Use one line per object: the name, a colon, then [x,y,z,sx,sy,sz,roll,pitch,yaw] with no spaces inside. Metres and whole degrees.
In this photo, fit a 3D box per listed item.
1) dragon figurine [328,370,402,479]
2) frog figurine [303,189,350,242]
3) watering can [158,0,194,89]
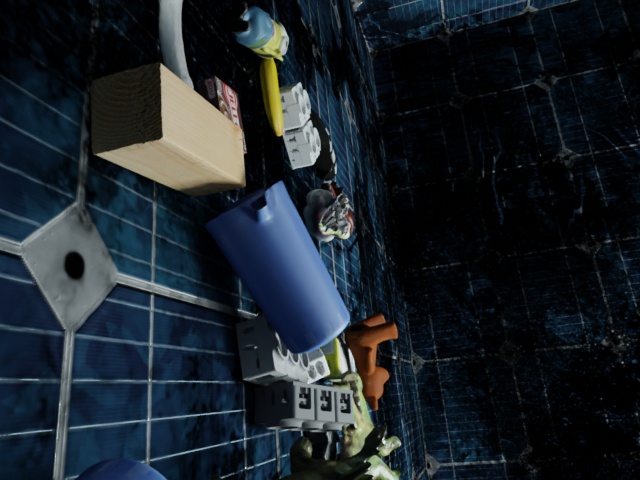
dragon figurine: [0.057,0.403,1.010,0.241,0.121,0.416,60,16,-11]
frog figurine: [0.004,-0.066,1.307,0.160,0.123,0.135,26,-36,63]
watering can: [-0.210,-0.367,0.659,0.229,0.104,0.342,-72,148,-62]
